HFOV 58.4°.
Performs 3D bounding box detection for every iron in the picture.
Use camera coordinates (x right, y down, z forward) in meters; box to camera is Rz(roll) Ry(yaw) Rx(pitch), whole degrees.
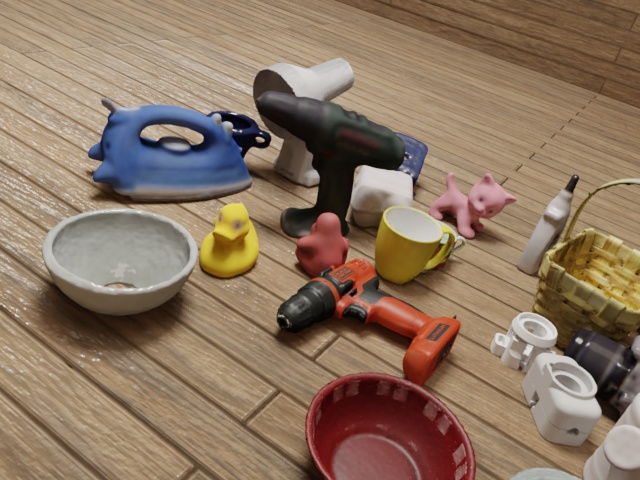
[{"bbox_3d":[-0.219,-0.147,0.891,0.259,0.141,0.118,-3,36,-27],"label":"iron"}]

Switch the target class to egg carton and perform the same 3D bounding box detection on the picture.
[{"bbox_3d":[0.106,-0.074,0.983,0.107,0.069,0.150,14,31,-1],"label":"egg carton"}]

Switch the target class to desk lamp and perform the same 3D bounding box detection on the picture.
[{"bbox_3d":[-0.023,-0.210,1.007,0.117,0.213,0.204,35,36,29],"label":"desk lamp"}]

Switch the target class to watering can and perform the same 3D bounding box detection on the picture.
[{"bbox_3d":[0.336,0.191,0.538,0.100,0.194,0.173,36,37,31],"label":"watering can"}]

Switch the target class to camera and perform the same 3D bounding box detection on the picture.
[{"bbox_3d":[0.379,0.154,0.705,0.136,0.101,0.143,31,35,25],"label":"camera"}]

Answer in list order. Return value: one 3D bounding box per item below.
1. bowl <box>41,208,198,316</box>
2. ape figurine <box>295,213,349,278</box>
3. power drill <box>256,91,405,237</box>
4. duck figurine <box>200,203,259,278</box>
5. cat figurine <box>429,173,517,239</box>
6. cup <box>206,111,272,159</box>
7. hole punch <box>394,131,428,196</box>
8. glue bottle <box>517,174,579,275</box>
[{"bbox_3d":[-0.228,0.035,0.661,0.167,0.075,0.167,11,31,-7],"label":"bowl"},{"bbox_3d":[0.007,0.003,0.797,0.078,0.092,0.076,8,32,-11],"label":"ape figurine"},{"bbox_3d":[0.005,-0.106,0.857,0.230,0.208,0.075,5,33,-16],"label":"power drill"},{"bbox_3d":[-0.117,-0.010,0.770,0.077,0.086,0.105,21,32,10],"label":"duck figurine"},{"bbox_3d":[0.268,-0.072,1.002,0.127,0.118,0.067,33,36,28],"label":"cat figurine"},{"bbox_3d":[-0.145,-0.161,0.990,0.117,0.095,0.092,17,31,3],"label":"cup"},{"bbox_3d":[0.147,-0.148,1.097,0.108,0.091,0.101,19,31,7],"label":"hole punch"},{"bbox_3d":[0.375,-0.028,0.925,0.037,0.173,0.078,31,35,25],"label":"glue bottle"}]
